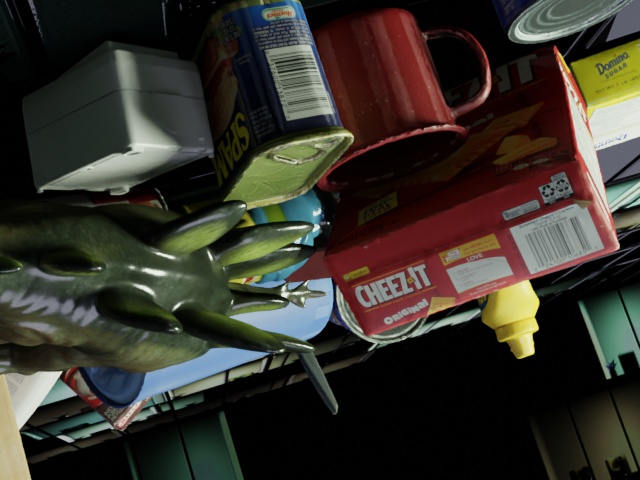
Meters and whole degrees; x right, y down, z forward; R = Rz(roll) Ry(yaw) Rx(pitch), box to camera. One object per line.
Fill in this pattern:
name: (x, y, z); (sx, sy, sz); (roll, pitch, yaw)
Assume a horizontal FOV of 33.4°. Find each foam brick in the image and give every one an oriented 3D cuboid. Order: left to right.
foam brick: (-0.006, 0.001, 0.960); (0.078, 0.053, 0.051); (-9, 148, 30)

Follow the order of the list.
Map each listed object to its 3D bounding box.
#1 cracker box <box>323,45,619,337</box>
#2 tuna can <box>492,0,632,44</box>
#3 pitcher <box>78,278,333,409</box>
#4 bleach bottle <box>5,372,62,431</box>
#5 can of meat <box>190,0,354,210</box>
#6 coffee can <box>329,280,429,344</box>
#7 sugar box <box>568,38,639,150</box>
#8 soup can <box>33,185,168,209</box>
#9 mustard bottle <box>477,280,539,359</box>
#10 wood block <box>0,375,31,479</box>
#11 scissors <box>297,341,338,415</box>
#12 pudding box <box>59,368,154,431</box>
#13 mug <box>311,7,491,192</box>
cracker box: (0.099, -0.041, 0.711); (0.164, 0.072, 0.213); (-22, -157, 19)
tuna can: (0.142, -0.147, 0.614); (0.086, 0.034, 0.086); (-17, 168, -4)
pitcher: (-0.114, 0.066, 1.017); (0.242, 0.149, 0.145); (-11, 135, -42)
bleach bottle: (-0.239, 0.082, 0.863); (0.251, 0.102, 0.068); (-44, -172, 27)
can of meat: (-0.031, -0.072, 0.577); (0.057, 0.084, 0.102); (-13, 168, -22)
coffee can: (0.052, 0.050, 1.131); (0.102, 0.103, 0.140); (-16, -175, -10)
sugar box: (0.243, -0.116, 0.885); (0.093, 0.048, 0.176); (-18, 172, 1)
soup can: (-0.164, 0.000, 0.754); (0.102, 0.068, 0.069); (-10, 166, -33)
mustard bottle: (0.171, 0.023, 1.051); (0.058, 0.191, 0.096); (-17, 168, -4)
wood block: (-0.283, 0.117, 0.773); (0.090, 0.206, 0.091); (-9, 165, -36)
scissors: (-0.014, 0.085, 1.122); (0.096, 0.202, 0.016); (-39, 151, -15)
pudding box: (-0.202, 0.125, 1.097); (0.113, 0.090, 0.039); (-49, 162, -14)
mug: (0.041, -0.087, 0.624); (0.117, 0.081, 0.093); (-21, 168, 14)
